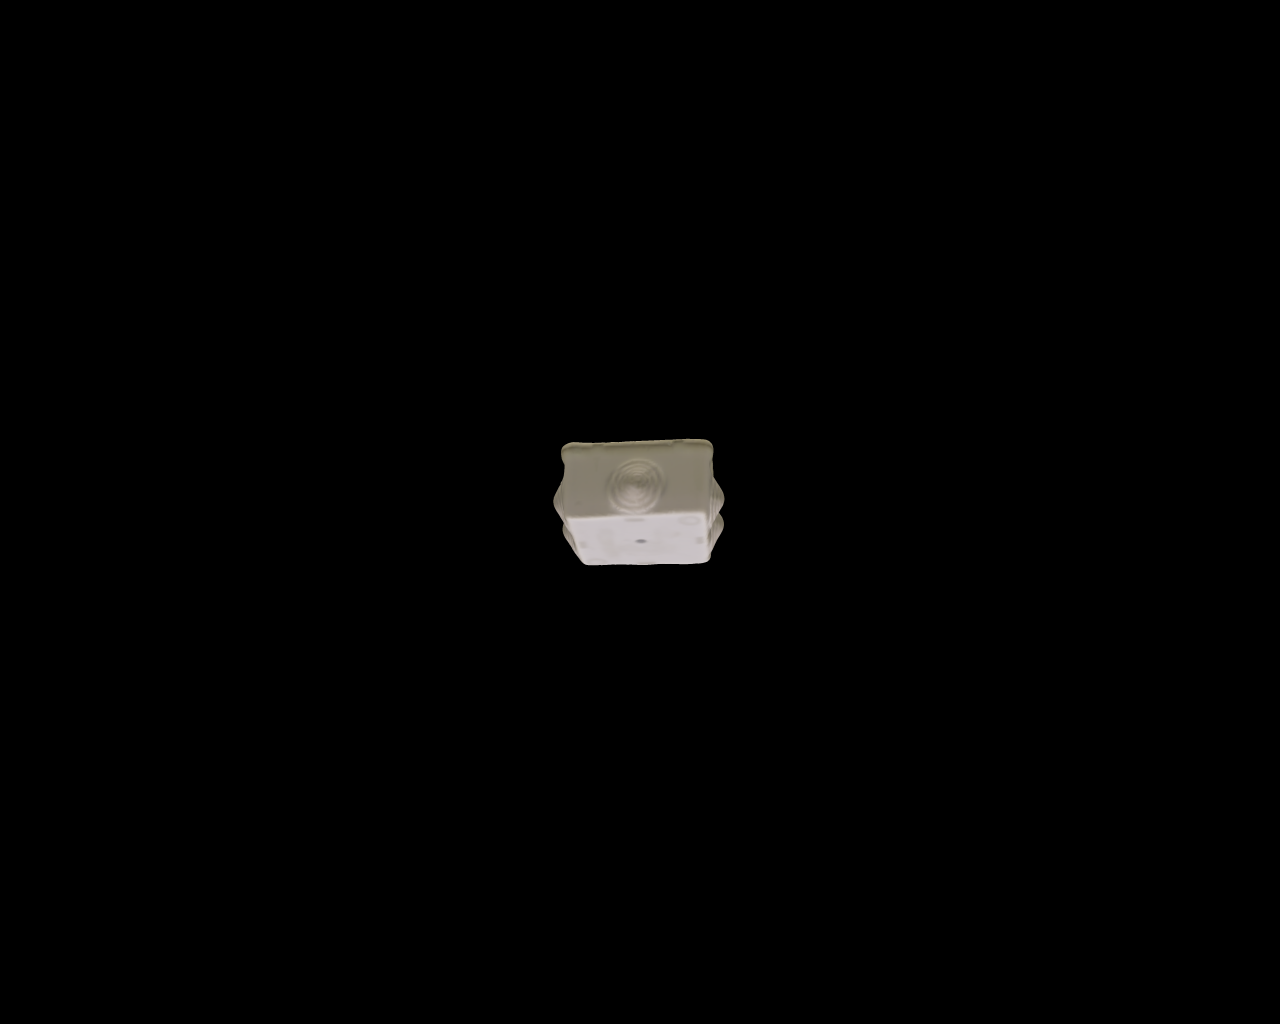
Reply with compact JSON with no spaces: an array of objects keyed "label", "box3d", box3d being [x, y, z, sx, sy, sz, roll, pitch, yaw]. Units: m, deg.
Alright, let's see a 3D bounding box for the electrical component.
[{"label":"electrical component","box3d":[0.001,-0.003,0.650,0.100,0.048,0.099,-1,-23,3]}]
